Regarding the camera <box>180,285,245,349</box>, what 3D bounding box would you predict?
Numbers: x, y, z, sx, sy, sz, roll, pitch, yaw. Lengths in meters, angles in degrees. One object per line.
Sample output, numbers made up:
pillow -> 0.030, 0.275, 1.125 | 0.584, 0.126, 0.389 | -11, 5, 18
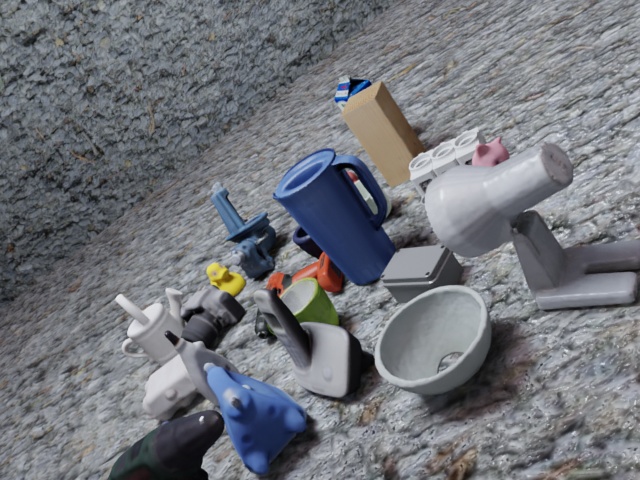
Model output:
camera -> -0.263, 0.175, 1.264 | 0.142, 0.101, 0.137 | -14, 34, 43

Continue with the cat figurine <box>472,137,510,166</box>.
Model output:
cat figurine -> 0.281, -0.112, 0.979 | 0.128, 0.118, 0.067 | -38, 24, 1

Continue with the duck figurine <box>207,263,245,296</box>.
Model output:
duck figurine -> -0.242, 0.093, 1.396 | 0.104, 0.086, 0.078 | -7, 40, 50

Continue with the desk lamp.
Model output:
desk lamp -> 0.265, -0.020, 0.724 | 0.202, 0.214, 0.118 | -13, 35, 45

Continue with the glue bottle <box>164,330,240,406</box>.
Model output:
glue bottle -> -0.218, 0.220, 1.033 | 0.037, 0.173, 0.078 | -20, 31, 36

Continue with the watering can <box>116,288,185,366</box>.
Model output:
watering can -> -0.380, 0.185, 1.297 | 0.100, 0.194, 0.173 | -10, 37, 47

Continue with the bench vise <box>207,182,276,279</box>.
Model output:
bench vise -> -0.184, -0.032, 1.367 | 0.121, 0.220, 0.207 | -36, 24, 5

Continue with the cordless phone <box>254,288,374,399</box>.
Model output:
cordless phone -> -0.021, 0.148, 0.867 | 0.147, 0.185, 0.094 | -5, 41, 51

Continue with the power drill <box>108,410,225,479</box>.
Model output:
power drill -> -0.156, 0.313, 0.742 | 0.229, 0.209, 0.075 | -27, 27, 25

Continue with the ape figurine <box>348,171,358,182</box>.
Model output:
ape figurine -> 0.081, -0.114, 1.295 | 0.077, 0.092, 0.076 | -19, 31, 37

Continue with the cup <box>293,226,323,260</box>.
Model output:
cup -> 0.011, 0.004, 1.184 | 0.092, 0.095, 0.117 | -48, 26, -18

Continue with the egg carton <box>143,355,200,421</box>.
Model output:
egg carton -> -0.282, 0.288, 1.134 | 0.150, 0.069, 0.107 | -37, 24, 4

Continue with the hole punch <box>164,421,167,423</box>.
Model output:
hole punch -> -0.280, 0.369, 0.964 | 0.100, 0.091, 0.109 | -15, 34, 42

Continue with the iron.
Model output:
iron -> -0.129, 0.249, 0.898 | 0.119, 0.142, 0.257 | -46, 25, -14

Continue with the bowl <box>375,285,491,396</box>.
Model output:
bowl -> 0.160, 0.144, 0.758 | 0.167, 0.075, 0.167 | -31, 25, 17
